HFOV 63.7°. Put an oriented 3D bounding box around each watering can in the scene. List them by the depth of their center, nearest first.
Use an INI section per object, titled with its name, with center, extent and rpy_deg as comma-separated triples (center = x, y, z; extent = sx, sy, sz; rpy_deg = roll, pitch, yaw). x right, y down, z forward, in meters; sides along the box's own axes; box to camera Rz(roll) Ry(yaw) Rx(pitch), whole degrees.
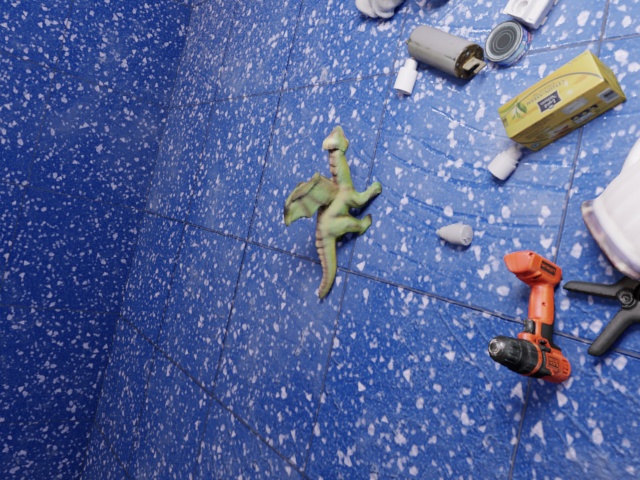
[watering can]
center = 0.465, -0.030, 0.661
extent = 0.220, 0.103, 0.356
rpy_deg = -54, 17, 37

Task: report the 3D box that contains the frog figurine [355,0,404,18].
[frog figurine]
center = 0.157, -0.623, 1.318
extent = 0.157, 0.123, 0.139
rpy_deg = 103, 156, -71

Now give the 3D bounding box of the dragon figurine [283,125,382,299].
[dragon figurine]
center = 0.004, -0.060, 1.197
extent = 0.123, 0.241, 0.409
rpy_deg = 22, 94, 47
